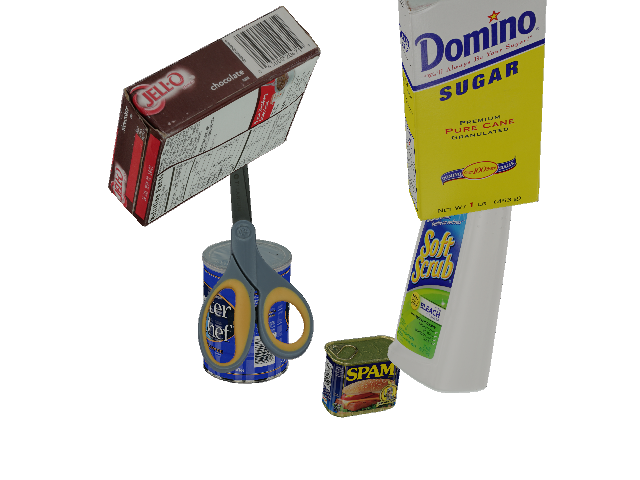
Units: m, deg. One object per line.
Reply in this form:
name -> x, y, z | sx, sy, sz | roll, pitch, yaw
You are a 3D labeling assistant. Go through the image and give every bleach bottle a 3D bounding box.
bleach bottle -> 0.121, 0.000, 0.936 | 0.068, 0.251, 0.103 | 1, 15, -27

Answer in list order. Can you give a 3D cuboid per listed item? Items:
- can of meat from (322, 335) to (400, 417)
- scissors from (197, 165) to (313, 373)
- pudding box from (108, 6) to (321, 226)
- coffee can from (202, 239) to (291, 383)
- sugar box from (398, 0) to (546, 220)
can of meat -> 0.054, 0.177, 1.385 | 0.102, 0.084, 0.057 | -5, 26, -22
scissors -> -0.042, 0.006, 0.822 | 0.096, 0.201, 0.016 | 12, -16, -2
pudding box -> -0.059, -0.067, 0.583 | 0.113, 0.039, 0.090 | -33, -15, -30
coffee can -> -0.086, 0.081, 1.242 | 0.103, 0.140, 0.103 | 2, 20, -1
sugar box -> 0.105, -0.100, 0.740 | 0.093, 0.176, 0.048 | -10, 42, -2
